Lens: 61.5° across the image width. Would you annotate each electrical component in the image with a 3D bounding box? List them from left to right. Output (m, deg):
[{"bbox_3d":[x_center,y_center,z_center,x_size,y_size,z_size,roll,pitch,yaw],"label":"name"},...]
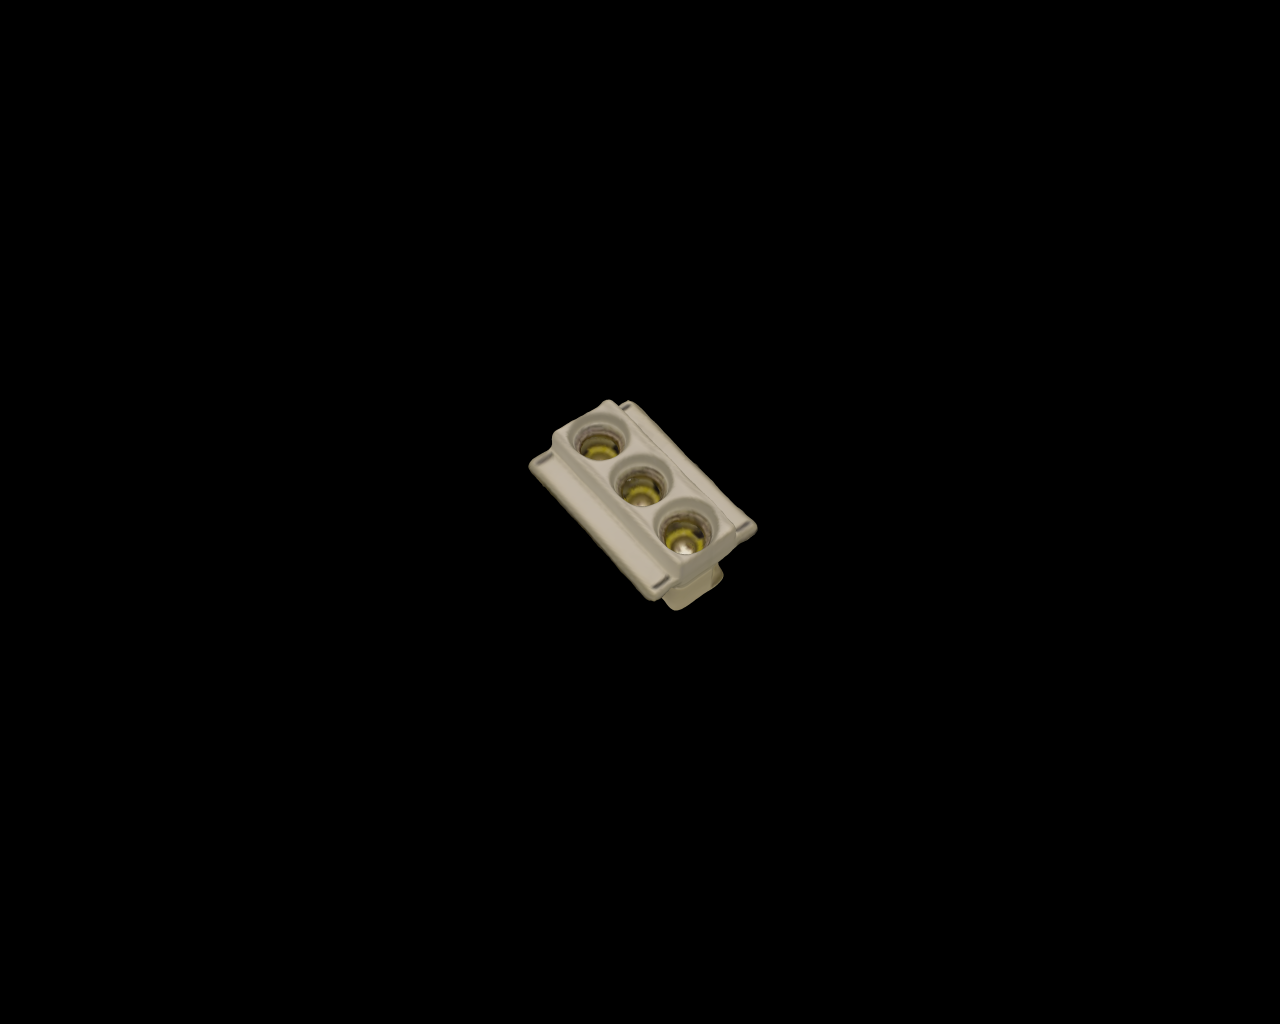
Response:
[{"bbox_3d":[0.001,-0.003,0.650,0.079,0.121,0.063,-33,-28,-20],"label":"electrical component"}]
